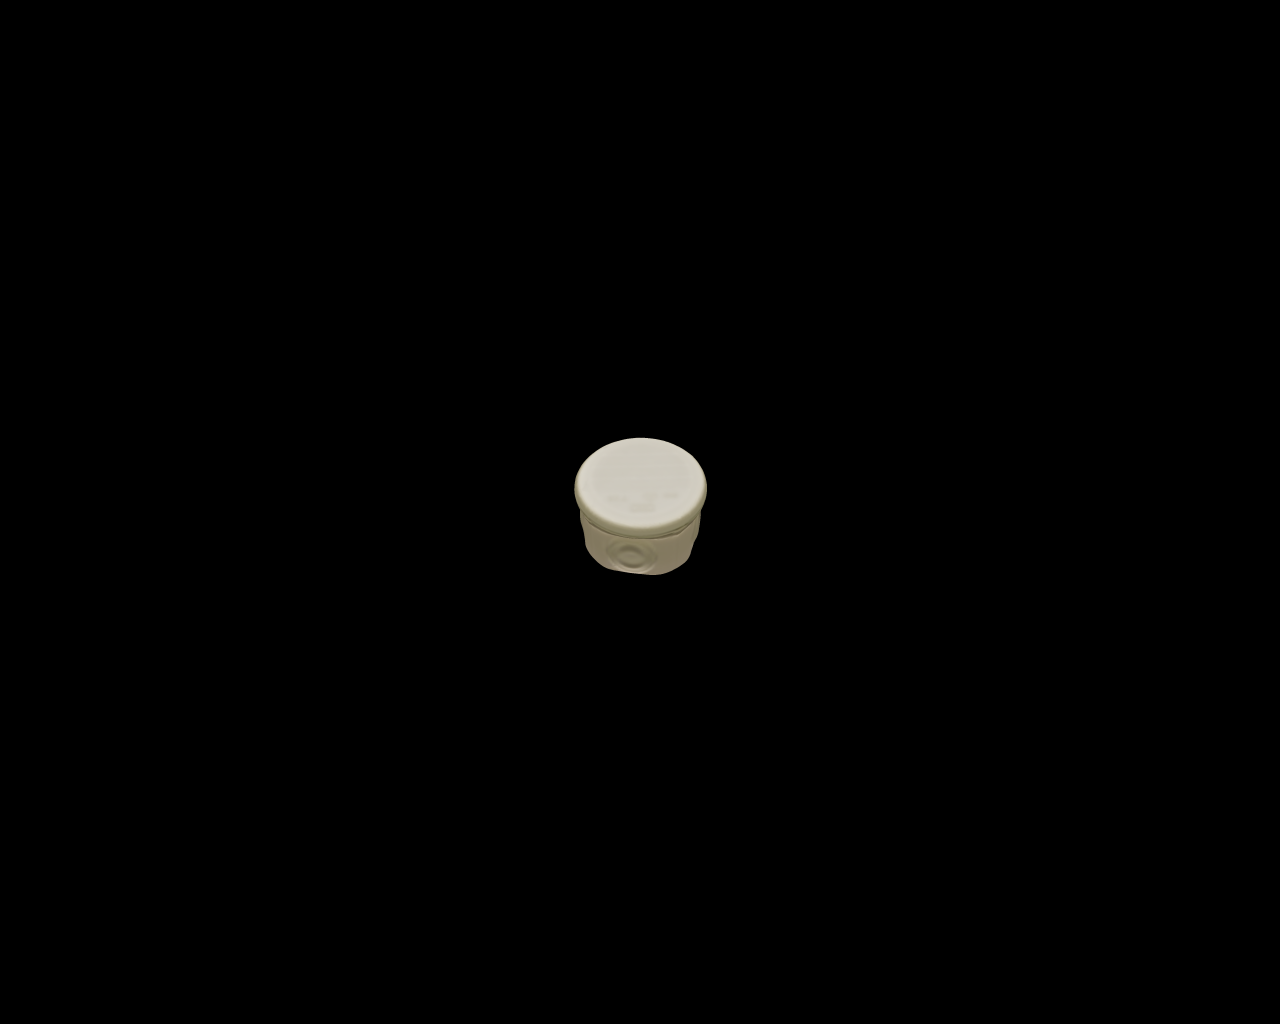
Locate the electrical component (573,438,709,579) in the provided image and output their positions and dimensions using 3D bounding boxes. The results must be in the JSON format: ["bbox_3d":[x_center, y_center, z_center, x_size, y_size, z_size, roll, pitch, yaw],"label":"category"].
[{"bbox_3d":[0.001,-0.003,0.650,0.080,0.080,0.050,0,-43,0],"label":"electrical component"}]
